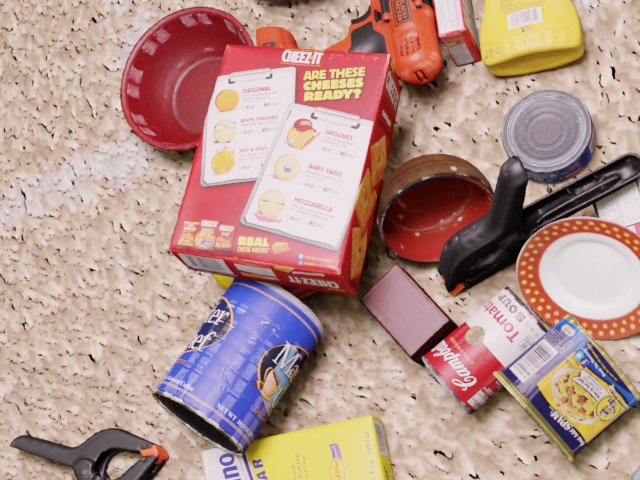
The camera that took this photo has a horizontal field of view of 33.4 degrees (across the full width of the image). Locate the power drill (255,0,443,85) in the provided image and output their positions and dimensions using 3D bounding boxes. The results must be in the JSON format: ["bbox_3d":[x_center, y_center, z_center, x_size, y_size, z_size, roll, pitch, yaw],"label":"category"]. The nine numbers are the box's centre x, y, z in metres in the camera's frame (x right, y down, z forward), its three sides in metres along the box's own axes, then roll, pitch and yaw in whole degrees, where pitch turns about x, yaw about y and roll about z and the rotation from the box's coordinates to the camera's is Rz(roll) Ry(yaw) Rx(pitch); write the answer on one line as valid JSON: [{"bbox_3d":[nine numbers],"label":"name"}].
[{"bbox_3d":[0.027,-0.213,1.081,0.188,0.057,0.184,-21,56,23],"label":"power drill"}]

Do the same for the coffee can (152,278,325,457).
[{"bbox_3d":[-0.075,0.115,0.997,0.103,0.103,0.140,25,68,24],"label":"coffee can"}]

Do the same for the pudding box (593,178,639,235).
[{"bbox_3d":[0.303,-0.023,0.941,0.114,0.039,0.090,-20,68,27],"label":"pudding box"}]

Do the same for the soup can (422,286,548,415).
[{"bbox_3d":[0.152,0.099,0.959,0.102,0.068,0.068,-41,66,5],"label":"soup can"}]

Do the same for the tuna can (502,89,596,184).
[{"bbox_3d":[0.216,-0.098,1.008,0.086,0.033,0.086,-6,73,19],"label":"tuna can"}]

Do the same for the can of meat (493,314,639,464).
[{"bbox_3d":[0.213,0.126,0.914,0.084,0.102,0.057,-41,21,2],"label":"can of meat"}]

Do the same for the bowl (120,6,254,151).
[{"bbox_3d":[-0.131,-0.164,1.138,0.162,0.055,0.162,-6,73,21],"label":"bowl"}]

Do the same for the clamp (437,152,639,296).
[{"bbox_3d":[0.180,-0.015,0.949,0.210,0.164,0.036,-54,51,50],"label":"clamp"}]

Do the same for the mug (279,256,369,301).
[{"bbox_3d":[-0.007,0.001,1.040,0.081,0.093,0.117,-26,32,6],"label":"mug"}]

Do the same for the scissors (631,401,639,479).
[{"bbox_3d":[0.272,0.186,0.919,0.202,0.016,0.096,-39,65,7],"label":"scissors"}]

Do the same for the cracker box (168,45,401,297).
[{"bbox_3d":[-0.027,-0.066,0.974,0.164,0.072,0.213,7,70,18],"label":"cracker box"}]

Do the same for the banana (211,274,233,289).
[{"bbox_3d":[-0.085,-0.032,1.101,0.069,0.037,0.198,5,78,0],"label":"banana"}]

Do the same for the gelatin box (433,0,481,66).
[{"bbox_3d":[0.132,-0.227,1.052,0.030,0.073,0.089,-12,72,17],"label":"gelatin box"}]

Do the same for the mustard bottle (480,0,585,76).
[{"bbox_3d":[0.199,-0.261,1.045,0.096,0.058,0.191,-10,72,22],"label":"mustard bottle"}]

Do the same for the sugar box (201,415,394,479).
[{"bbox_3d":[-0.021,0.227,0.998,0.176,0.048,0.093,-15,71,14],"label":"sugar box"}]

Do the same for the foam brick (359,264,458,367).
[{"bbox_3d":[0.084,0.070,0.999,0.051,0.053,0.078,-44,65,4],"label":"foam brick"}]

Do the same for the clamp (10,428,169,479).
[{"bbox_3d":[-0.239,0.230,1.081,0.171,0.039,0.120,-26,73,5],"label":"clamp"}]
